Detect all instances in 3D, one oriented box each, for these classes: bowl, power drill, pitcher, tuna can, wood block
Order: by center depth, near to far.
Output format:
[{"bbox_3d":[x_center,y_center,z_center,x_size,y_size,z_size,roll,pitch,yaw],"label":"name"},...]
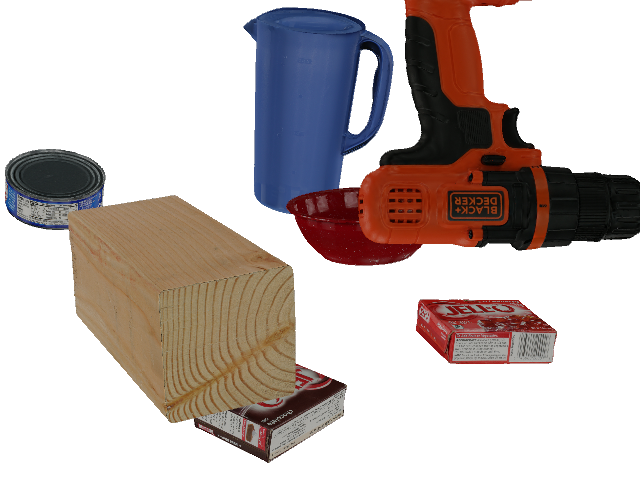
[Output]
[{"bbox_3d":[0.115,-0.088,0.653,0.184,0.187,0.057,0,-1,-7],"label":"power drill"},{"bbox_3d":[-0.102,0.039,0.745,0.090,0.090,0.206,-10,19,-26],"label":"wood block"},{"bbox_3d":[-0.233,-0.045,0.939,0.086,0.034,0.086,8,32,-6],"label":"tuna can"},{"bbox_3d":[0.047,-0.013,1.076,0.162,0.055,0.162,-2,14,0],"label":"bowl"},{"bbox_3d":[-0.011,-0.158,1.322,0.144,0.243,0.149,-9,28,-29],"label":"pitcher"}]

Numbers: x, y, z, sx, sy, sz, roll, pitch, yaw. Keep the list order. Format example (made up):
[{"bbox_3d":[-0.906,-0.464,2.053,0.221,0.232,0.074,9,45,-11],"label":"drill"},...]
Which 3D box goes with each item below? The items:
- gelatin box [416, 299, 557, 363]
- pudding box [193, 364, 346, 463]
[{"bbox_3d":[0.128,0.069,0.832,0.089,0.030,0.073,2,15,-14],"label":"gelatin box"},{"bbox_3d":[-0.044,0.147,0.953,0.090,0.039,0.113,17,26,33],"label":"pudding box"}]
